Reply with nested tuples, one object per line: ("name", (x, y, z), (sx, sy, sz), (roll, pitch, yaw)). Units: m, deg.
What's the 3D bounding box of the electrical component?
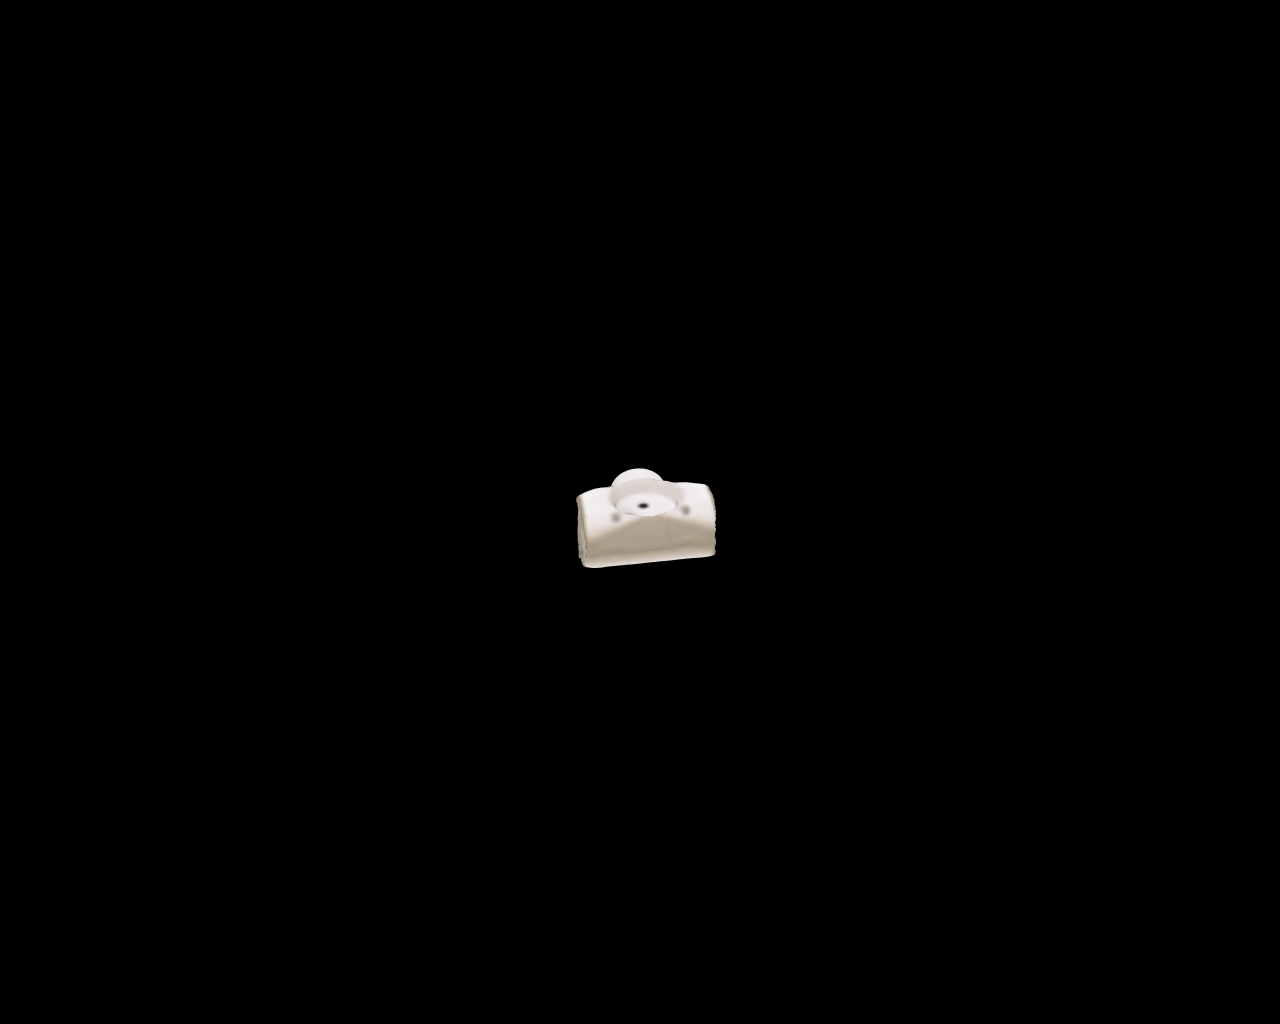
("electrical component", (0.001, -0.003, 0.650), (0.077, 0.044, 0.079), (-5, 36, -7))
